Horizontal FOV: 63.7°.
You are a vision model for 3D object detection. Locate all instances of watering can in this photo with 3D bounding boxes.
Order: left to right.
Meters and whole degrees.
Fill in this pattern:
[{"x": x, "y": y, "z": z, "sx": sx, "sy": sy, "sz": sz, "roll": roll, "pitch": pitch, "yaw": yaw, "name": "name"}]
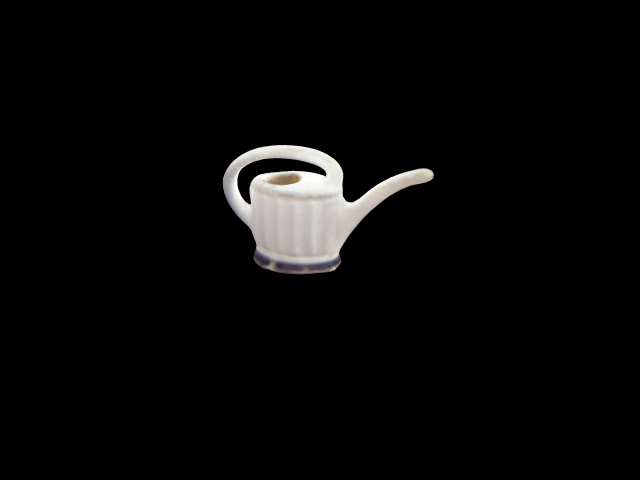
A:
[{"x": 0.003, "y": -0.043, "z": 0.850, "sx": 0.348, "sy": 0.220, "sz": 0.106, "roll": 8, "pitch": 28, "yaw": 14, "name": "watering can"}]
